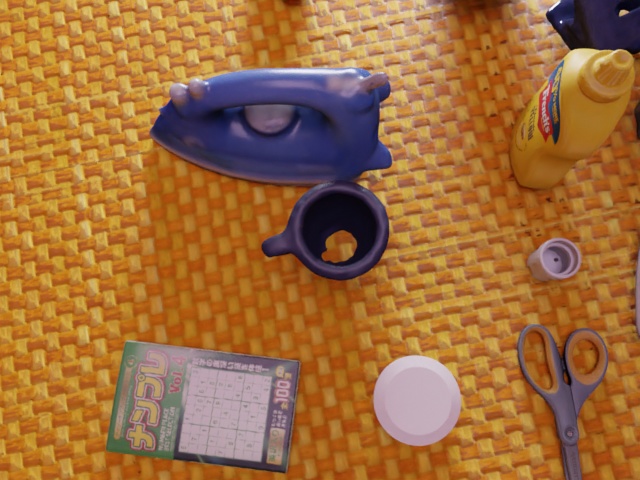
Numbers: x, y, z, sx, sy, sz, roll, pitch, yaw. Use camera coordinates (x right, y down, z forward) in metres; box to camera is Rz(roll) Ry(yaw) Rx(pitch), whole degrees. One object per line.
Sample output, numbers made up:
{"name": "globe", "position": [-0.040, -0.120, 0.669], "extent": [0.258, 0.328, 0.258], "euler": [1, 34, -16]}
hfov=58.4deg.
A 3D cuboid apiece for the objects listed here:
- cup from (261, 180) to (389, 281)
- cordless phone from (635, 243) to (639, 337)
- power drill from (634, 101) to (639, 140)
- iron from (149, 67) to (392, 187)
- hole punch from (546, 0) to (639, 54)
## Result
{"name": "cup", "position": [0.005, 0.002, 0.553], "extent": [0.118, 0.095, 0.091], "euler": [-15, 79, -2]}
{"name": "cordless phone", "position": [0.363, 0.030, 0.499], "extent": [0.094, 0.185, 0.148], "euler": [7, 79, 2]}
{"name": "power drill", "position": [0.398, -0.135, 0.519], "extent": [0.229, 0.208, 0.076], "euler": [30, 81, 6]}
{"name": "iron", "position": [-0.055, -0.125, 0.554], "extent": [0.258, 0.141, 0.119], "euler": [-1, 79, 0]}
{"name": "hole punch", "position": [0.315, -0.245, 0.600], "extent": [0.108, 0.091, 0.101], "euler": [-29, 80, -5]}
